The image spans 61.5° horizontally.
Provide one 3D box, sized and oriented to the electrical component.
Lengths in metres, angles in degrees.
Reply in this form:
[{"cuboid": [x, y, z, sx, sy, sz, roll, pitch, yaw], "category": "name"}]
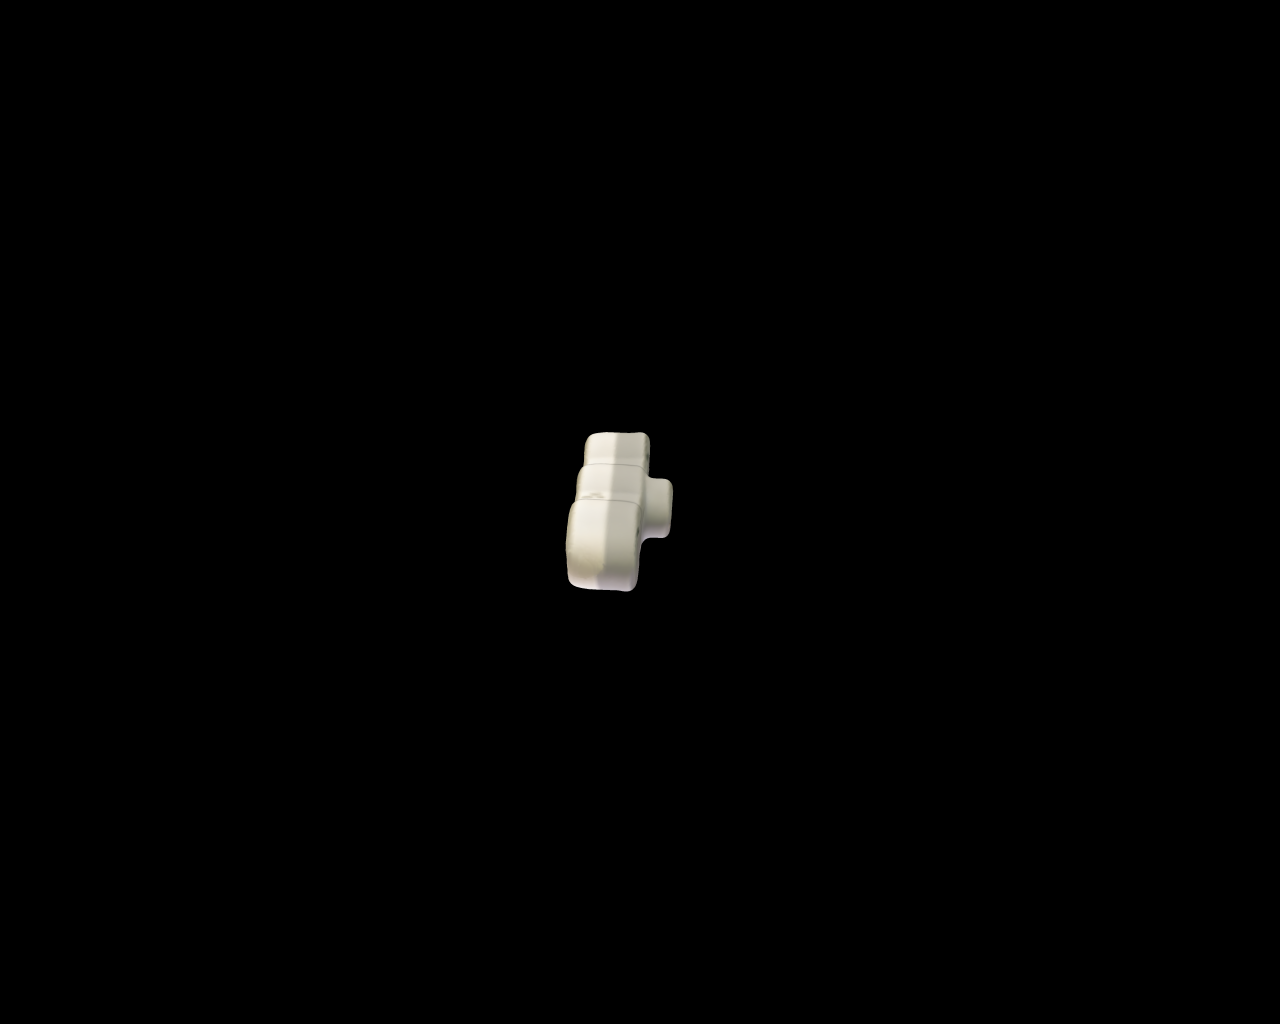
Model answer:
[{"cuboid": [0.001, -0.003, 0.650, 0.074, 0.052, 0.138, 2, 31, 3], "category": "electrical component"}]
